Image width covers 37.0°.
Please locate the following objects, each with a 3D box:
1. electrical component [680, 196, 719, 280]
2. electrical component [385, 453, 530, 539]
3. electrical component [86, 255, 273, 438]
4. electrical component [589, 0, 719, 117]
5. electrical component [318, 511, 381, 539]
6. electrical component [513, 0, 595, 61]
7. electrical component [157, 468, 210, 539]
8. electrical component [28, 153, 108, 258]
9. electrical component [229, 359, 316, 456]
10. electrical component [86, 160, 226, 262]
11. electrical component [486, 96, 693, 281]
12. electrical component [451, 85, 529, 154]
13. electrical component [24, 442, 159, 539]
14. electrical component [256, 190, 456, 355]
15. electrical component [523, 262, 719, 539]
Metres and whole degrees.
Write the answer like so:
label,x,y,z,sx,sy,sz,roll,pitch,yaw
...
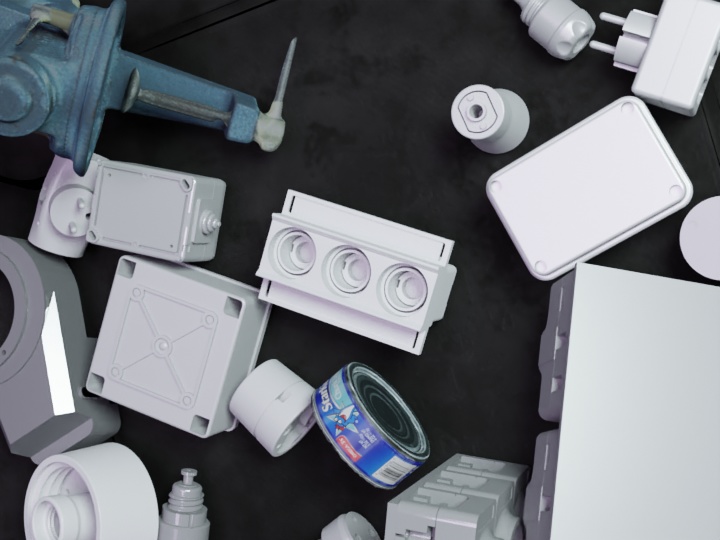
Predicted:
label,x,y,z,sx,sy,sz,roll,pitch,yaw
electrical component,0.255,-0.045,0.644,0.138,0.074,0.052,-38,79,16
electrical component,0.067,0.177,0.677,0.062,0.150,0.089,6,94,20
electrical component,-0.133,0.053,0.792,0.109,0.056,0.108,19,98,17
electrical component,0.185,-0.141,0.679,0.077,0.047,0.065,21,99,17
electrical component,-0.016,0.204,0.763,0.055,0.045,0.045,-40,79,16
electrical component,0.123,-0.167,0.708,0.061,0.035,0.035,44,105,16
electrical component,-0.132,0.188,0.805,0.040,0.040,0.078,9,95,19
electrical component,-0.216,-0.048,0.810,0.043,0.079,0.077,17,100,-24
electrical component,-0.060,0.097,0.770,0.047,0.055,0.055,40,104,18
electrical component,-0.141,-0.042,0.789,0.096,0.061,0.061,12,96,19
electrical component,0.147,-0.051,0.691,0.113,0.057,0.078,-31,82,18
electrical component,0.084,-0.101,0.707,0.044,0.065,0.044,1,92,19
electrical component,-0.208,0.185,0.802,0.108,0.060,0.108,-2,87,41
electrical component,0.000,0.000,0.740,0.121,0.063,0.078,18,98,18
electrical component,0.163,0.100,0.650,0.105,0.060,0.186,10,76,-6
